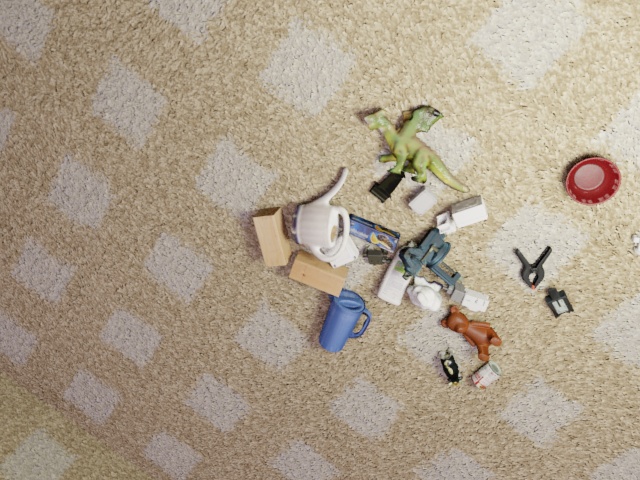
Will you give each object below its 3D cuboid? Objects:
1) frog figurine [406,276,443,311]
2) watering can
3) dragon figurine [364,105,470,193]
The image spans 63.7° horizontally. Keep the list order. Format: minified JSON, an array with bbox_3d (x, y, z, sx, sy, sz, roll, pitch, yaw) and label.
[{"bbox_3d":[0.384,0.214,1.891,0.137,0.162,0.121,38,118,-5],"label":"frog figurine"},{"bbox_3d":[0.006,-0.095,1.888,0.224,0.104,0.347,5,92,22],"label":"watering can"},{"bbox_3d":[0.335,-0.324,1.716,0.411,0.124,0.239,18,108,4],"label":"dragon figurine"}]
